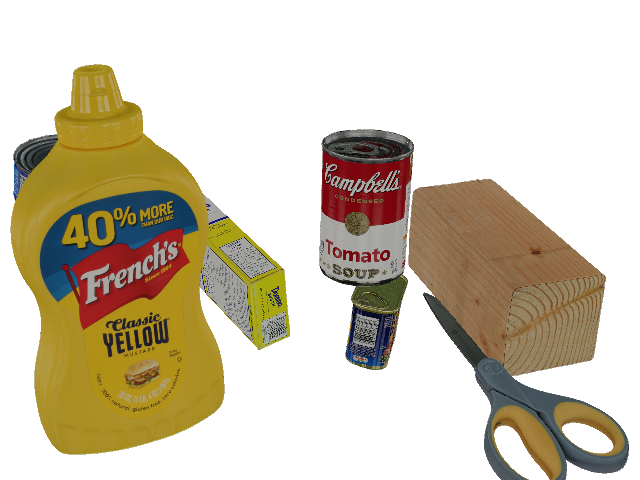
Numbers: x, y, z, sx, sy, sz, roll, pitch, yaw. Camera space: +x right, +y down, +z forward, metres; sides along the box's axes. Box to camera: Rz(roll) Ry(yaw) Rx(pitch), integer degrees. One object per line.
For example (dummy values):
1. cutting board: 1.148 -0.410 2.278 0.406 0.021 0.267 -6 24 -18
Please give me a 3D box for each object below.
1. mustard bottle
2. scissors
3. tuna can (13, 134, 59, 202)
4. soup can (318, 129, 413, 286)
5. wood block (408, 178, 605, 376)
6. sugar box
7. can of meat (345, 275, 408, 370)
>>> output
1. mustard bottle: -0.102 0.008 0.532 0.096 0.192 0.058 -12 24 -22
2. scissors: 0.132 0.092 0.694 0.096 0.016 0.202 -1 33 -6
3. tuna can: -0.173 -0.044 0.756 0.086 0.034 0.086 7 27 -4
4. soup can: 0.033 -0.025 0.801 0.068 0.102 0.068 2 24 -1
5. wood block: 0.164 0.027 0.988 0.090 0.090 0.206 -8 29 -17
6. sugar box: -0.097 0.029 1.130 0.048 0.093 0.176 -21 41 -23
7. can of meat: 0.066 0.094 1.275 0.057 0.084 0.102 12 26 8
